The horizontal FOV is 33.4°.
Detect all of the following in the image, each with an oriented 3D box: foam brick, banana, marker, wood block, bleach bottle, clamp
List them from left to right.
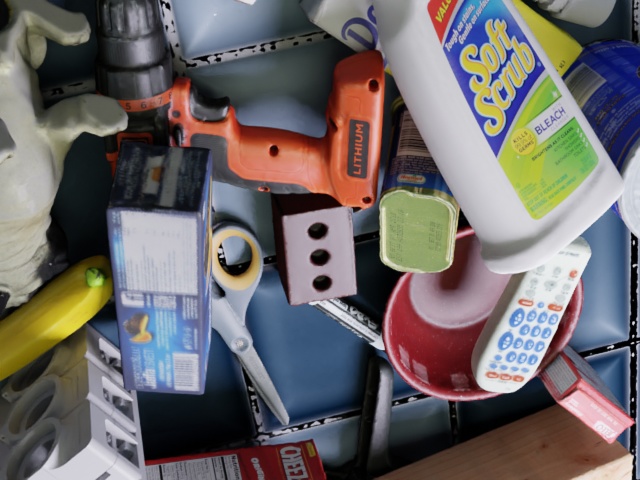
[{"bbox_3d":[-0.205,0.059,0.758,0.198,0.069,0.037,-36,78,27],"label":"banana"},{"bbox_3d":[-0.005,0.001,0.783,0.053,0.051,0.078,-10,120,-8],"label":"foam brick"},{"bbox_3d":[0.030,0.066,0.847,0.121,0.020,0.020,35,105,-27],"label":"marker"},{"bbox_3d":[0.039,0.198,0.910,0.164,0.036,0.209,-41,122,6],"label":"clamp"},{"bbox_3d":[0.084,-0.108,0.656,0.102,0.068,0.251,-38,101,-21],"label":"bleach bottle"},{"bbox_3d":[0.149,0.225,0.899,0.205,0.090,0.091,-19,122,-17],"label":"wood block"}]

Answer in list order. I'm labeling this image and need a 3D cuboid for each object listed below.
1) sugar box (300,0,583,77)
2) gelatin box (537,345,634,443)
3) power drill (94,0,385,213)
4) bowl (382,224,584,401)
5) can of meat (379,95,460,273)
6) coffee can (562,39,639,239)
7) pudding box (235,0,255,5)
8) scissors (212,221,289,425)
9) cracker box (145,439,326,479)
[{"bbox_3d":[0.084,-0.146,0.729,0.176,0.048,0.093,28,108,-26],"label":"sugar box"},{"bbox_3d":[0.208,0.117,0.876,0.073,0.089,0.030,38,104,-28],"label":"gelatin box"},{"bbox_3d":[-0.053,-0.087,0.702,0.187,0.057,0.184,2,126,2],"label":"power drill"},{"bbox_3d":[0.120,0.046,0.836,0.162,0.055,0.162,-6,119,-11],"label":"bowl"},{"bbox_3d":[0.072,-0.037,0.739,0.057,0.084,0.102,7,147,9],"label":"can of meat"},{"bbox_3d":[0.227,-0.071,0.749,0.102,0.140,0.103,-6,119,-11],"label":"coffee can"},{"bbox_3d":[-0.047,-0.214,0.640,0.090,0.039,0.113,41,104,10],"label":"pudding box"},{"bbox_3d":[-0.052,0.062,0.826,0.096,0.016,0.201,-38,120,9],"label":"scissors"},{"bbox_3d":[-0.103,0.246,0.836,0.213,0.072,0.164,-6,124,-12],"label":"cracker box"}]
